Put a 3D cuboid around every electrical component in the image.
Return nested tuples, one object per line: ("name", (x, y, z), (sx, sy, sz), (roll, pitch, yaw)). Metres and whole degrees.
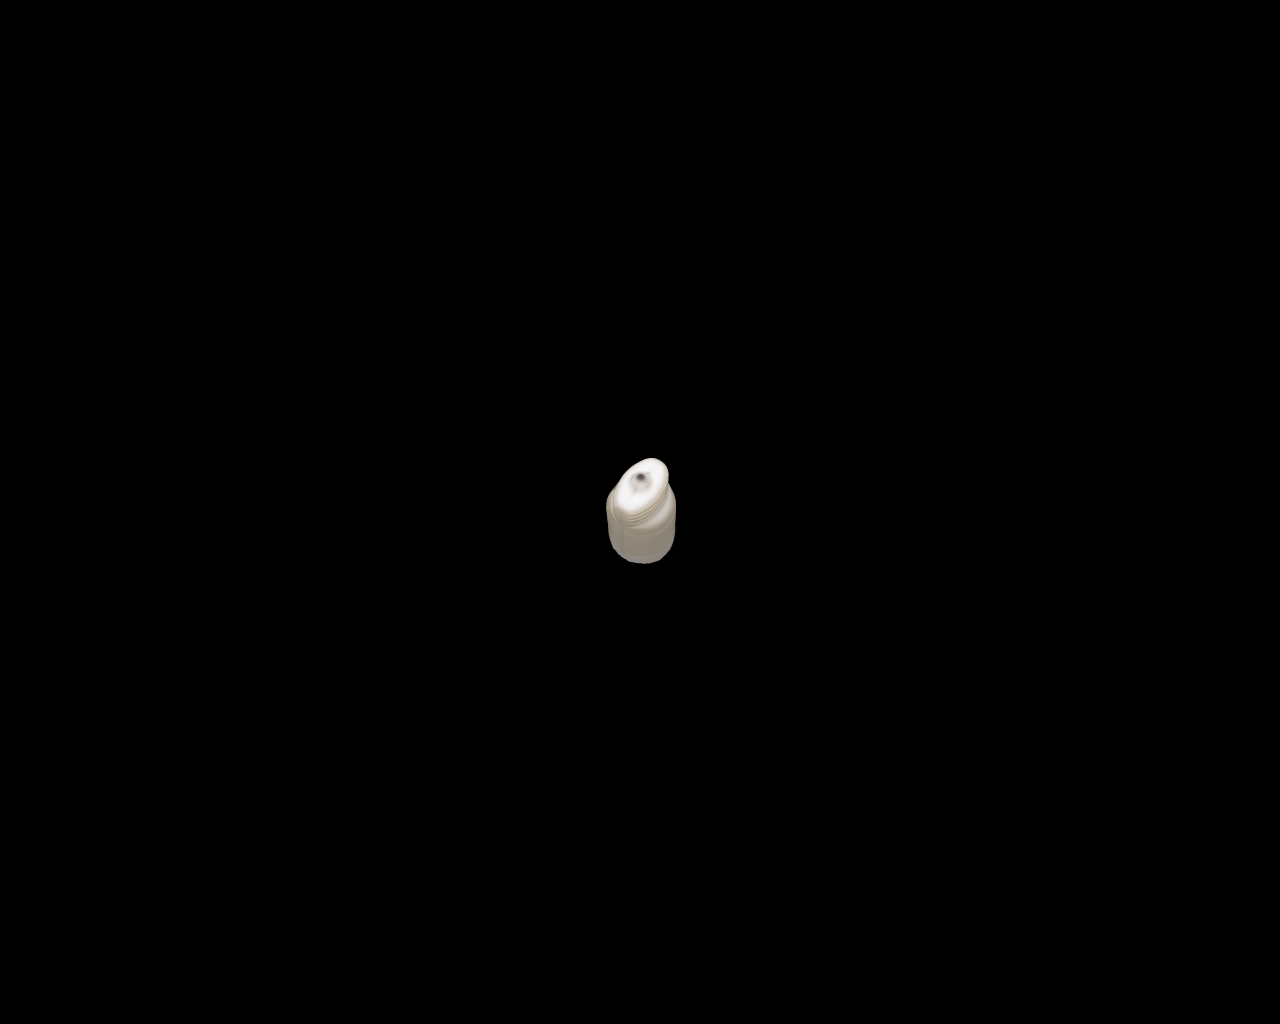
("electrical component", (0.001, -0.003, 0.650), (0.043, 0.043, 0.080), (0, -27, 0))
